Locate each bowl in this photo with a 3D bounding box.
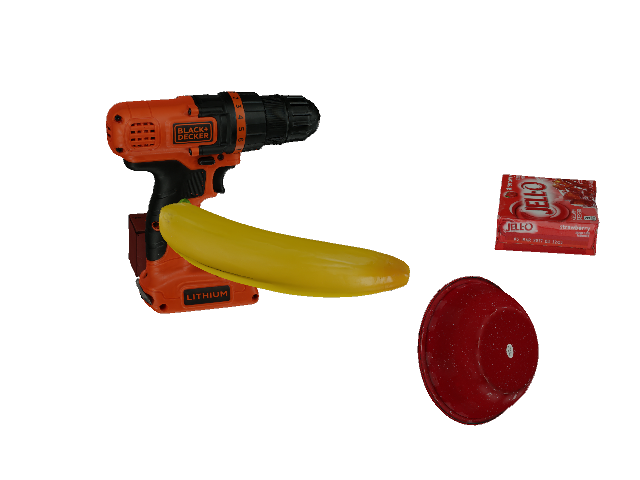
[{"bbox_3d":[0.181,0.117,1.138,0.161,0.162,0.055,0,-4,-36],"label":"bowl"}]

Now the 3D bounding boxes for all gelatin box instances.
[{"bbox_3d":[0.172,-0.021,0.809,0.073,0.030,0.089,5,25,11],"label":"gelatin box"}]

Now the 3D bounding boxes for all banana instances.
[{"bbox_3d":[-0.040,0.003,0.701,0.198,0.037,0.069,18,36,31],"label":"banana"}]

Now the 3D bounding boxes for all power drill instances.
[{"bbox_3d":[-0.090,-0.036,0.923,0.184,0.188,0.057,-5,20,-18],"label":"power drill"}]

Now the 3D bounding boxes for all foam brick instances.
[{"bbox_3d":[-0.159,0.002,1.117,0.078,0.051,0.053,-5,23,-18],"label":"foam brick"}]
